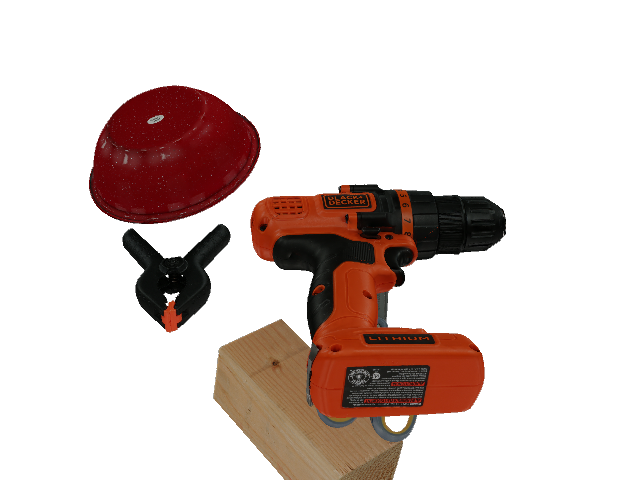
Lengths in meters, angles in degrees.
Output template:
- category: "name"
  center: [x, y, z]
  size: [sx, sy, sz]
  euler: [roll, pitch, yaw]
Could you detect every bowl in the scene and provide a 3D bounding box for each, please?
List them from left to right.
- category: "bowl"
  center: [-0.138, -0.088, 0.947]
  size: [0.162, 0.055, 0.162]
  euler: [-9, 43, 9]

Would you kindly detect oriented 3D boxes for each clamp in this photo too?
- category: "clamp"
  center: [-0.148, 0.033, 1.154]
  size: [0.120, 0.039, 0.171]
  euler: [-13, 38, -6]

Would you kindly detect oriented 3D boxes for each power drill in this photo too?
- category: "power drill"
  center: [0.051, 0.032, 0.708]
  size: [0.184, 0.057, 0.187]
  euler: [-3, 36, -6]

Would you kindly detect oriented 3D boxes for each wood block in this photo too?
- category: "wood block"
  center: [-0.017, 0.192, 1.149]
  size: [0.090, 0.090, 0.206]
  euler: [-23, 50, -33]

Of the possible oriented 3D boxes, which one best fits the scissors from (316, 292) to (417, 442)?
- category: "scissors"
  center: [0.033, 0.088, 0.950]
  size: [0.096, 0.202, 0.016]
  euler: [-7, -35, -8]
